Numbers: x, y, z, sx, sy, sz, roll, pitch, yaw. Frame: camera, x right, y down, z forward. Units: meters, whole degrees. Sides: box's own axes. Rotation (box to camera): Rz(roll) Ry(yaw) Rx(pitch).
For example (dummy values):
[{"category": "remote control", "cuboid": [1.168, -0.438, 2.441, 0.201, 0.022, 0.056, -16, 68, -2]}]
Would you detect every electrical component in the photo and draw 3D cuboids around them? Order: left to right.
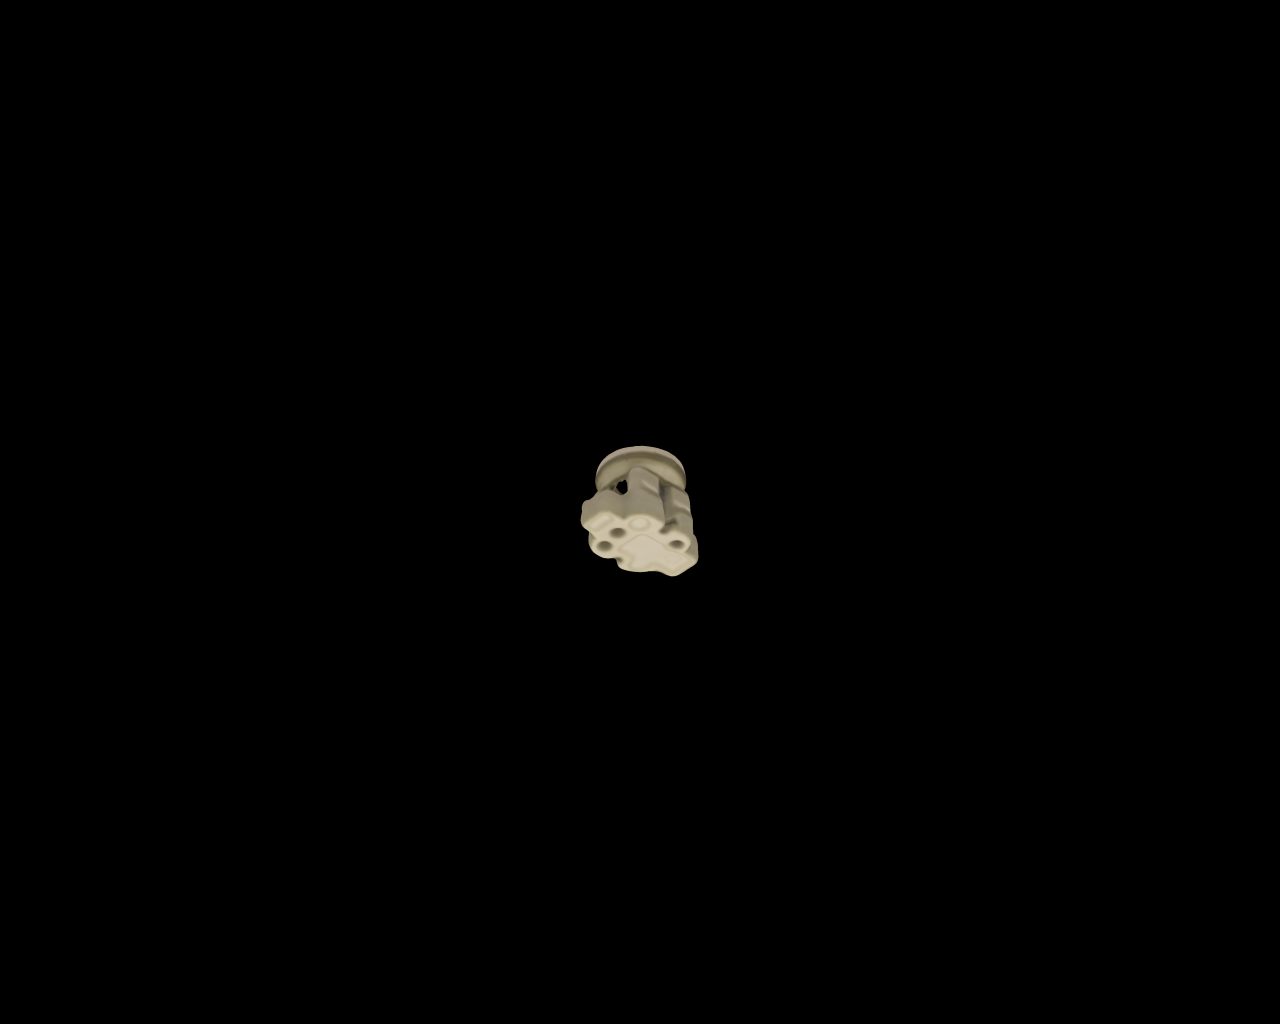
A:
[{"category": "electrical component", "cuboid": [0.001, -0.003, 0.650, 0.078, 0.057, 0.058, 29, -46, -33]}]
